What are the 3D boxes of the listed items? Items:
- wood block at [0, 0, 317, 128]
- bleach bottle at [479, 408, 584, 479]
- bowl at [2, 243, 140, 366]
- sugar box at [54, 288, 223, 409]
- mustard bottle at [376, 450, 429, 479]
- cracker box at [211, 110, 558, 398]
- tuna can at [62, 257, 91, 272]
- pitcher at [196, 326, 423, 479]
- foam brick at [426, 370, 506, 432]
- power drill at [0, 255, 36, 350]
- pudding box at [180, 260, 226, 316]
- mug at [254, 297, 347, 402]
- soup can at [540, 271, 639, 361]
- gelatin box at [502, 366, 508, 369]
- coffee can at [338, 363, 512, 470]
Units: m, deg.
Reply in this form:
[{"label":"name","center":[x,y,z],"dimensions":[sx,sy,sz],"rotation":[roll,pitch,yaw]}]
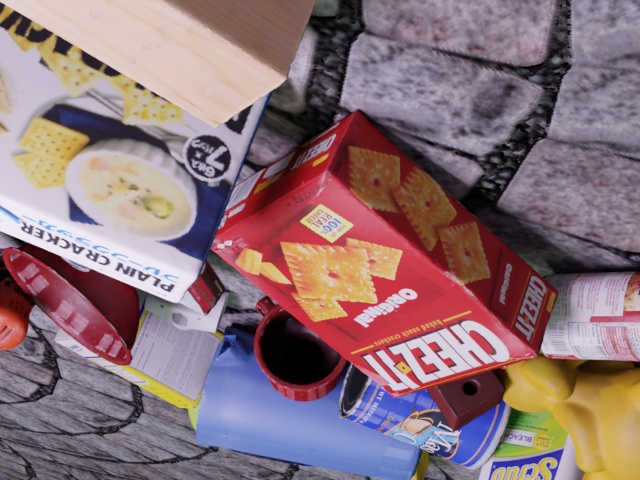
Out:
[{"label":"wood block","center":[-0.109,-0.158,0.564],"dimensions":[0.205,0.090,0.090],"rotation":[29,154,-22]},{"label":"bleach bottle","center":[0.196,0.253,1.004],"dimensions":[0.103,0.250,0.068],"rotation":[4,152,28]},{"label":"bowl","center":[-0.227,0.048,1.027],"dimensions":[0.162,0.055,0.162],"rotation":[32,154,17]},{"label":"sugar box","center":[-0.194,0.107,1.168],"dimensions":[0.176,0.093,0.048],"rotation":[35,153,-29]},{"label":"mustard bottle","center":[0.041,0.267,1.371],"dimensions":[0.192,0.058,0.096],"rotation":[10,152,19]},{"label":"cracker box","center":[0.042,0.022,0.797],"dimensions":[0.213,0.072,0.164],"rotation":[41,143,-19]},{"label":"tuna can","center":[-0.217,-0.016,0.926],"dimensions":[0.086,0.033,0.086],"rotation":[34,152,21]},{"label":"pitcher","center":[-0.007,0.191,1.169],"dimensions":[0.243,0.145,0.149],"rotation":[14,179,5]},{"label":"foam brick","center":[0.121,0.121,0.950],"dimensions":[0.078,0.053,0.051],"rotation":[56,170,23]},{"label":"power drill","center":[-0.369,0.016,1.088],"dimensions":[0.187,0.057,0.184],"rotation":[42,-174,-24]},{"label":"pudding box","center":[-0.150,0.016,0.984],"dimensions":[0.114,0.039,0.090],"rotation":[24,158,25]},{"label":"mug","center":[-0.024,0.106,1.066],"dimensions":[0.117,0.093,0.081],"rotation":[45,166,17]},{"label":"soup can","center":[0.219,0.058,0.804],"dimensions":[0.102,0.068,0.068],"rotation":[-3,147,41]},{"label":"gelatin box","center":[0.145,0.065,0.887],"dimensions":[0.073,0.030,0.089],"rotation":[21,139,-14]},{"label":"coffee can","center":[0.102,0.150,1.034],"dimensions":[0.140,0.102,0.103],"rotation":[23,155,-8]}]
